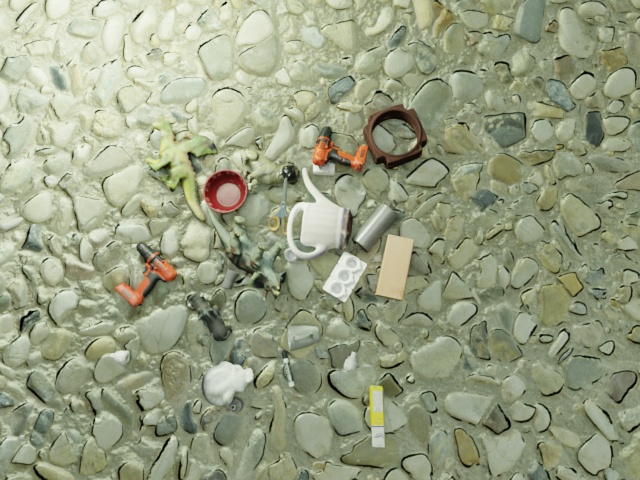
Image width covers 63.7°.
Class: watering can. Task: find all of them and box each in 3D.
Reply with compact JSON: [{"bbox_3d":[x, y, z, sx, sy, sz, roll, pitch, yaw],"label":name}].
[{"bbox_3d":[0.005,-0.091,1.802,0.224,0.102,0.354,7,69,3],"label":"watering can"}]

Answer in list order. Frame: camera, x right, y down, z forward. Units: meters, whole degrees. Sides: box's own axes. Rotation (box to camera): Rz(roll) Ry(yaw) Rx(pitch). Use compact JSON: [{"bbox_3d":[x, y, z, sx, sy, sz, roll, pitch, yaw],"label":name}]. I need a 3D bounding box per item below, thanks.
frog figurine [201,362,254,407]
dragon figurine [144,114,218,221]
[{"bbox_3d":[-0.301,0.470,1.690,0.159,0.120,0.140,-10,59,13],"label":"frog figurine"},{"bbox_3d":[-0.483,-0.287,1.878,0.245,0.121,0.410,-44,92,-13],"label":"dragon figurine"}]
